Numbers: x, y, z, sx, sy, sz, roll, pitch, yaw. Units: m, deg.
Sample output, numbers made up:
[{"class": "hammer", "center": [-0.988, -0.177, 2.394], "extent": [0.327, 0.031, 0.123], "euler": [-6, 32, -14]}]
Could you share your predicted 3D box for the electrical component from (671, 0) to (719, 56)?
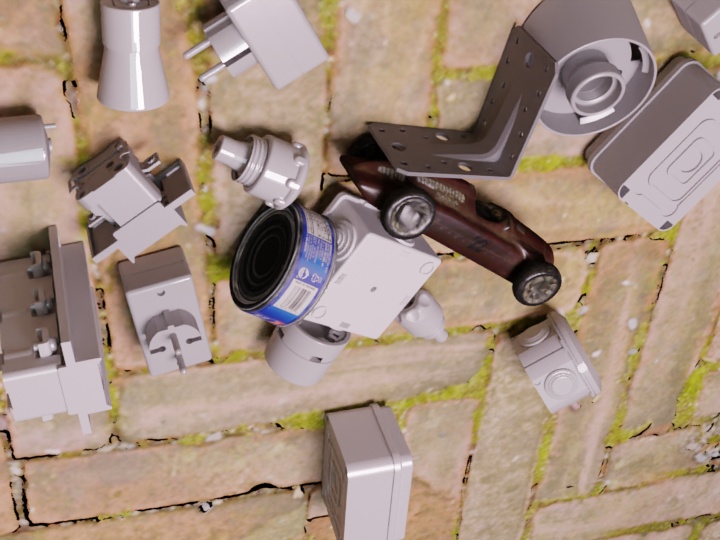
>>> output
[{"class": "electrical component", "center": [0.278, -0.187, 0.754], "extent": [0.083, 0.075, 0.047], "euler": [-41, 148, 11]}]

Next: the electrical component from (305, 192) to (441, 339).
[{"class": "electrical component", "center": [0.000, 0.000, 0.797], "extent": [0.100, 0.048, 0.099], "euler": [19, 117, -45]}]

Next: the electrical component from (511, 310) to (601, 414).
[{"class": "electrical component", "center": [0.169, 0.079, 0.923], "extent": [0.051, 0.080, 0.080], "euler": [-30, 132, 8]}]

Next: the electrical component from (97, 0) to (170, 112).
[{"class": "electrical component", "center": [-0.138, -0.134, 0.648], "extent": [0.044, 0.044, 0.065], "euler": [-7, 124, -19]}]

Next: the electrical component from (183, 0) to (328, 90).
[{"class": "electrical component", "center": [-0.072, -0.144, 0.662], "extent": [0.077, 0.047, 0.065], "euler": [-32, 132, 3]}]

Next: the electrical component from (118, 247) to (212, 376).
[{"class": "electrical component", "center": [-0.134, 0.042, 0.764], "extent": [0.047, 0.075, 0.083], "euler": [-16, 131, -11]}]

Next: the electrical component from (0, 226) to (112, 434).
[{"class": "electrical component", "center": [-0.203, 0.040, 0.702], "extent": [0.063, 0.121, 0.078], "euler": [-11, 130, -12]}]

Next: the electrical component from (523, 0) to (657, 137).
[{"class": "electrical component", "center": [0.160, -0.146, 0.766], "extent": [0.099, 0.064, 0.099], "euler": [-10, 142, -8]}]

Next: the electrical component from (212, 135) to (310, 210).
[{"class": "electrical component", "center": [-0.068, -0.071, 0.725], "extent": [0.062, 0.048, 0.048], "euler": [21, 116, -25]}]

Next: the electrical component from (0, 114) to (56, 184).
[{"class": "electrical component", "center": [-0.225, -0.072, 0.658], "extent": [0.078, 0.040, 0.040], "euler": [-8, 129, -17]}]

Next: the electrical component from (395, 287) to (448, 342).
[{"class": "electrical component", "center": [0.052, 0.040, 0.871], "extent": [0.035, 0.035, 0.061], "euler": [-37, 134, 8]}]

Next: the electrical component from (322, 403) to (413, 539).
[{"class": "electrical component", "center": [0.005, 0.180, 0.932], "extent": [0.057, 0.078, 0.113], "euler": [-7, 129, -15]}]

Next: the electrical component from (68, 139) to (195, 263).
[{"class": "electrical component", "center": [-0.153, -0.048, 0.708], "extent": [0.081, 0.042, 0.063], "euler": [-35, 128, 5]}]

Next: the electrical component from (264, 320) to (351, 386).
[{"class": "electrical component", "center": [-0.042, 0.056, 0.830], "extent": [0.055, 0.055, 0.047], "euler": [13, 124, -31]}]

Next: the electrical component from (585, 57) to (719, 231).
[{"class": "electrical component", "center": [0.240, -0.097, 0.827], "extent": [0.078, 0.057, 0.113], "euler": [30, 111, -37]}]
